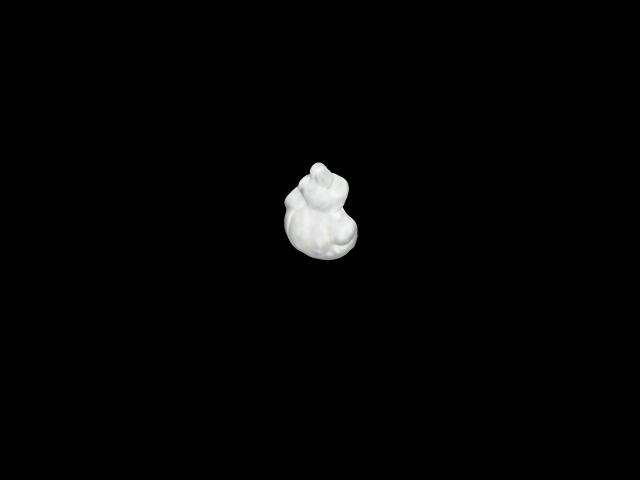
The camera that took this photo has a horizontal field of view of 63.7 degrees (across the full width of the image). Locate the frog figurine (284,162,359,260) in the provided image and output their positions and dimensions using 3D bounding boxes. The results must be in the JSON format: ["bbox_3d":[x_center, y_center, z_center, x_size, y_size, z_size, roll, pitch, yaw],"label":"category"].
[{"bbox_3d":[0.003,-0.043,0.850,0.124,0.139,0.156,-39,-20,-17],"label":"frog figurine"}]
